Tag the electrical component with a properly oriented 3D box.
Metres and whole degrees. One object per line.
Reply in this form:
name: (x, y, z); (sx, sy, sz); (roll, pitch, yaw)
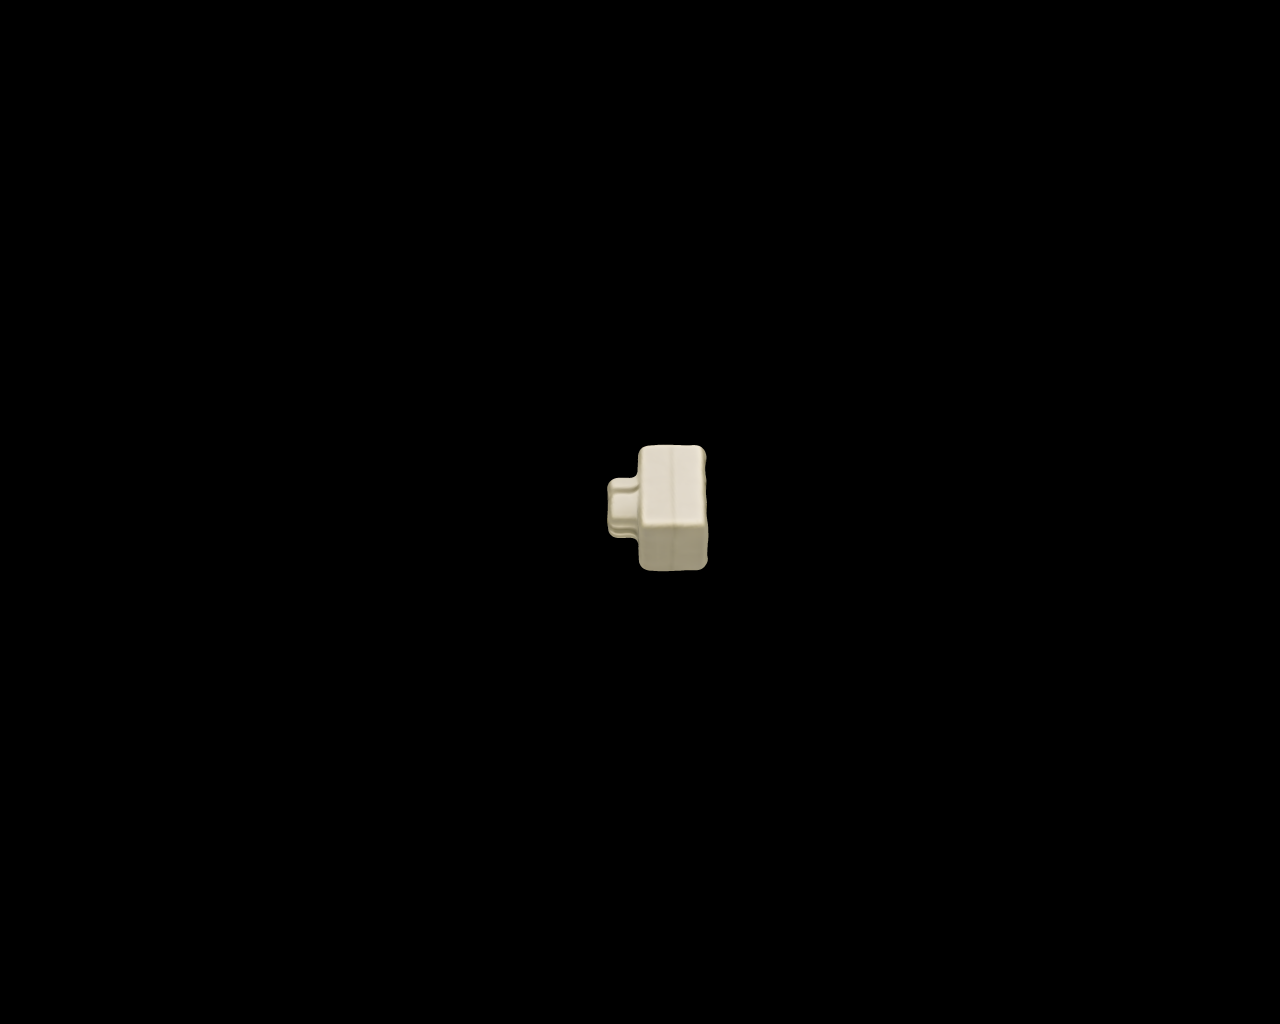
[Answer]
electrical component: (0.001, -0.003, 0.650); (0.077, 0.066, 0.047); (0, -39, 0)
